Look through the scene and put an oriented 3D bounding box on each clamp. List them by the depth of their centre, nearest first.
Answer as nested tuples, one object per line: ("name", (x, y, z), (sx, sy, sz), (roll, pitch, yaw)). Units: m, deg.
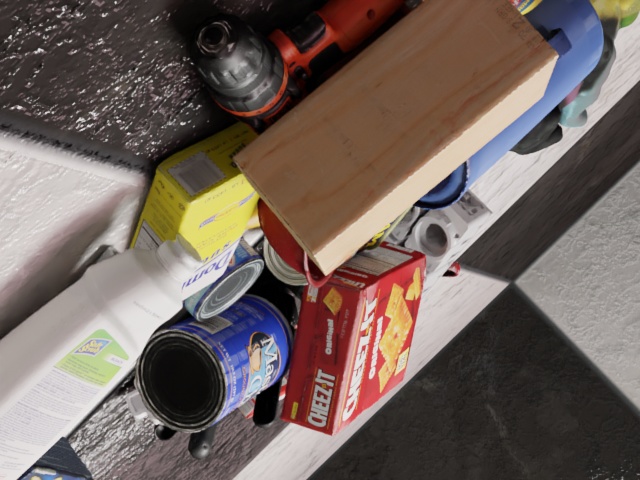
("clamp", (-0.116, 0.164, 1.179), (0.039, 0.120, 0.171), (35, 84, -32))
("clamp", (-0.050, 0.123, 1.221), (0.210, 0.036, 0.164), (23, 71, -85))

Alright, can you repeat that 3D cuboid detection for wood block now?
("wood block", (0.052, -0.080, 0.735), (0.206, 0.090, 0.091), (-39, 170, -2))

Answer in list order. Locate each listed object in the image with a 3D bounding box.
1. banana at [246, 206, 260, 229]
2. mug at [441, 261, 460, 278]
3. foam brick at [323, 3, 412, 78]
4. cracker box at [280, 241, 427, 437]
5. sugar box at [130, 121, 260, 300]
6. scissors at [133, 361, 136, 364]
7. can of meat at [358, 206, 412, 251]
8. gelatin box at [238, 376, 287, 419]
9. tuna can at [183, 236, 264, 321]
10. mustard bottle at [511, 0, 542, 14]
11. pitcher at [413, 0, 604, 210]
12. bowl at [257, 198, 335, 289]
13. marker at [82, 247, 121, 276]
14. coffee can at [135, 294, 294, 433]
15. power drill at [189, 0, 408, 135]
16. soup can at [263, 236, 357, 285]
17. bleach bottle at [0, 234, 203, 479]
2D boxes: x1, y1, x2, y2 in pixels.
("banana", (-0.010, -0.046, 0.984), (0.070, 0.037, 0.197), (-51, 164, 27))
("mug", (0.130, 0.029, 1.432), (0.081, 0.117, 0.093), (98, 3, -75))
("foam brick", (0.047, -0.144, 0.824), (0.078, 0.051, 0.052), (-49, 165, 20))
("cracker box", (0.043, 0.101, 1.167), (0.213, 0.072, 0.164), (-22, 124, -65))
("sugar box", (-0.098, -0.011, 0.833), (0.093, 0.048, 0.176), (-32, 161, -35))
("scissors", (-0.173, 0.102, 0.951), (0.202, 0.016, 0.096), (-40, 177, 36))
("can of meat", (0.043, -0.031, 1.134), (0.102, 0.057, 0.083), (-51, 161, 29))
("gelatin box", (-0.086, 0.160, 1.264), (0.030, 0.089, 0.073), (-49, 164, 31))
("tuna can", (-0.094, 0.036, 1.001), (0.086, 0.034, 0.086), (-40, 165, -13))
("mustard bottle", (0.148, -0.219, 0.866), (0.096, 0.058, 0.191), (-55, 163, 20))
("pitcher", (0.154, -0.144, 0.953), (0.242, 0.149, 0.145), (-38, 143, -31))
("bowl", (-0.010, -0.044, 0.873), (0.162, 0.055, 0.162), (12, 90, -76))
("marker", (-0.194, 0.053, 0.814), (0.121, 0.020, 0.020), (-45, 165, 9))
("coffee can", (-0.102, 0.119, 1.060), (0.103, 0.103, 0.140), (-50, 168, 26))
("power drill", (0.005, -0.149, 0.694), (0.187, 0.057, 0.184), (-41, 169, 2))
("soup can", (-0.007, 0.001, 1.039), (0.069, 0.068, 0.102), (-49, 172, 22))
("bleach bottle", (-0.184, 0.088, 0.783), (0.251, 0.068, 0.102), (-40, 149, 8))
